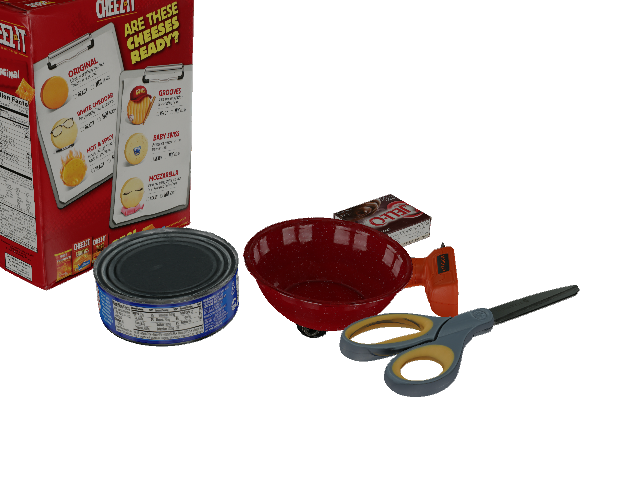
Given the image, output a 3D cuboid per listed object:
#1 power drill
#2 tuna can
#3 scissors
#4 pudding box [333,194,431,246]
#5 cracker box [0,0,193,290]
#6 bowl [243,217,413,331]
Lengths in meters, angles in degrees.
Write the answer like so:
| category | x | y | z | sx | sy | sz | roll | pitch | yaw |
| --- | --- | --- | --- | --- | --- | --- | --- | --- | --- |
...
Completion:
| category | x | y | z | sx | sy | sz | roll | pitch | yaw |
| --- | --- | --- | --- | --- | --- | --- | --- | --- | --- |
| power drill | 0.065 | 0.056 | 1.241 | 0.187 | 0.057 | 0.184 | 1 | 28 | 5 |
| tuna can | -0.091 | 0.027 | 0.638 | 0.086 | 0.034 | 0.086 | 0 | 29 | 0 |
| scissors | 0.115 | 0.070 | 0.770 | 0.201 | 0.016 | 0.096 | -7 | 32 | -13 |
| pudding box | 0.088 | -0.022 | 1.527 | 0.113 | 0.039 | 0.090 | -22 | 36 | -32 |
| cracker box | -0.176 | -0.091 | 0.823 | 0.072 | 0.214 | 0.163 | 20 | 31 | 31 |
| bowl | 0.006 | 0.039 | 1.025 | 0.162 | 0.055 | 0.162 | 4 | 30 | -2 |
